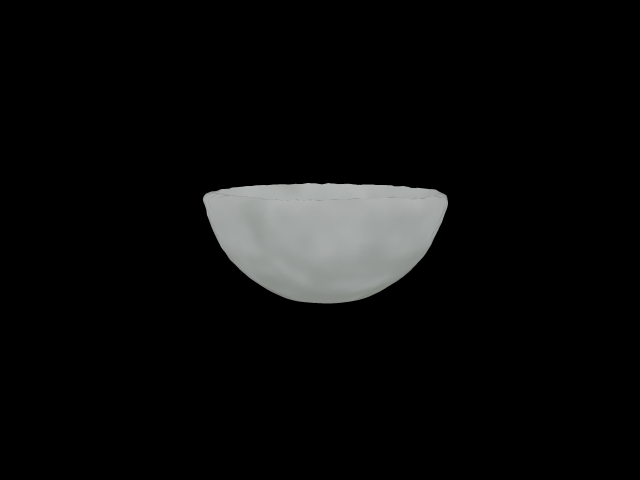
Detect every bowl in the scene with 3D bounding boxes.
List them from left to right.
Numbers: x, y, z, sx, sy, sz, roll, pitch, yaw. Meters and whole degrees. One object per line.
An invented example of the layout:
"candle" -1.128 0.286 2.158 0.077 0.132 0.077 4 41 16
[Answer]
"bowl" 0.004 0.001 0.400 0.167 0.075 0.167 0 9 0
